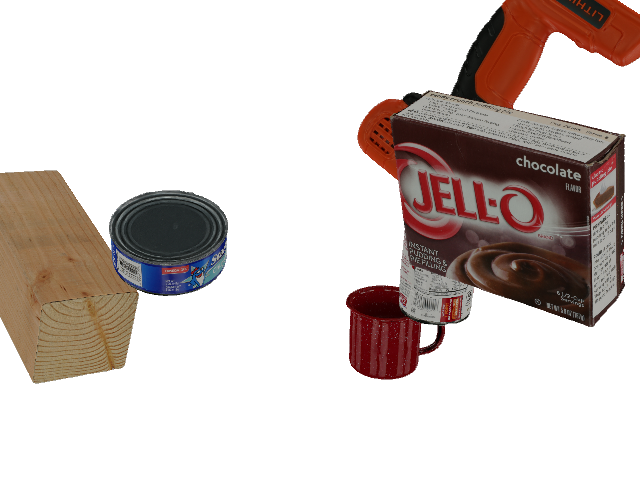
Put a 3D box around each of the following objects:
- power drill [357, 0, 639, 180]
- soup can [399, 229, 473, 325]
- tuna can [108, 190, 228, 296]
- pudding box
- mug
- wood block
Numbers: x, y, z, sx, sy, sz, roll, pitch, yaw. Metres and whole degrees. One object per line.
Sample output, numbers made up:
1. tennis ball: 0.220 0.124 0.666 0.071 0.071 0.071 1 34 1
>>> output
1. power drill: 0.141 -0.083 0.721 0.184 0.188 0.057 40 14 14
2. soup can: 0.107 0.017 0.961 0.068 0.102 0.068 2 24 -1
3. tuna can: -0.111 0.001 0.782 0.086 0.034 0.086 3 39 -2
4. pudding box: 0.091 -0.018 0.521 0.114 0.090 0.039 18 43 37
5. mug: 0.087 0.107 1.239 0.117 0.081 0.093 -2 22 -8
6. wood block: -0.256 0.027 0.999 0.090 0.091 0.206 -7 38 -34
